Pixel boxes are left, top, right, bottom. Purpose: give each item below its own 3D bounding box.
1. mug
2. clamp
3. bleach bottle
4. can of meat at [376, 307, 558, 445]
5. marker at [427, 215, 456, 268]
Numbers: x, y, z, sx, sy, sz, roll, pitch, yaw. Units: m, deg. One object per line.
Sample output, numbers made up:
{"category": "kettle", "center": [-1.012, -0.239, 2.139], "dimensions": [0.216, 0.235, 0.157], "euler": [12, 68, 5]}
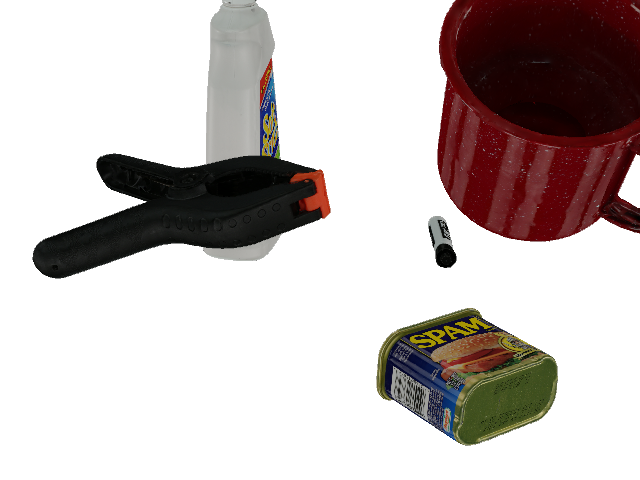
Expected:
{"category": "mug", "center": [0.101, -0.046, 0.436], "dimensions": [0.117, 0.093, 0.081], "euler": [38, -24, 21]}
{"category": "clamp", "center": [-0.083, -0.016, 0.630], "dimensions": [0.172, 0.039, 0.120], "euler": [-1, 39, 23]}
{"category": "bleach bottle", "center": [-0.074, -0.114, 0.997], "dimensions": [0.068, 0.251, 0.102], "euler": [6, 27, 14]}
{"category": "can of meat", "center": [0.105, 0.096, 0.757], "dimensions": [0.101, 0.057, 0.084], "euler": [-13, 27, -34]}
{"category": "marker", "center": [0.114, 0.001, 1.006], "dimensions": [0.020, 0.020, 0.121], "euler": [0, 16, 2]}
